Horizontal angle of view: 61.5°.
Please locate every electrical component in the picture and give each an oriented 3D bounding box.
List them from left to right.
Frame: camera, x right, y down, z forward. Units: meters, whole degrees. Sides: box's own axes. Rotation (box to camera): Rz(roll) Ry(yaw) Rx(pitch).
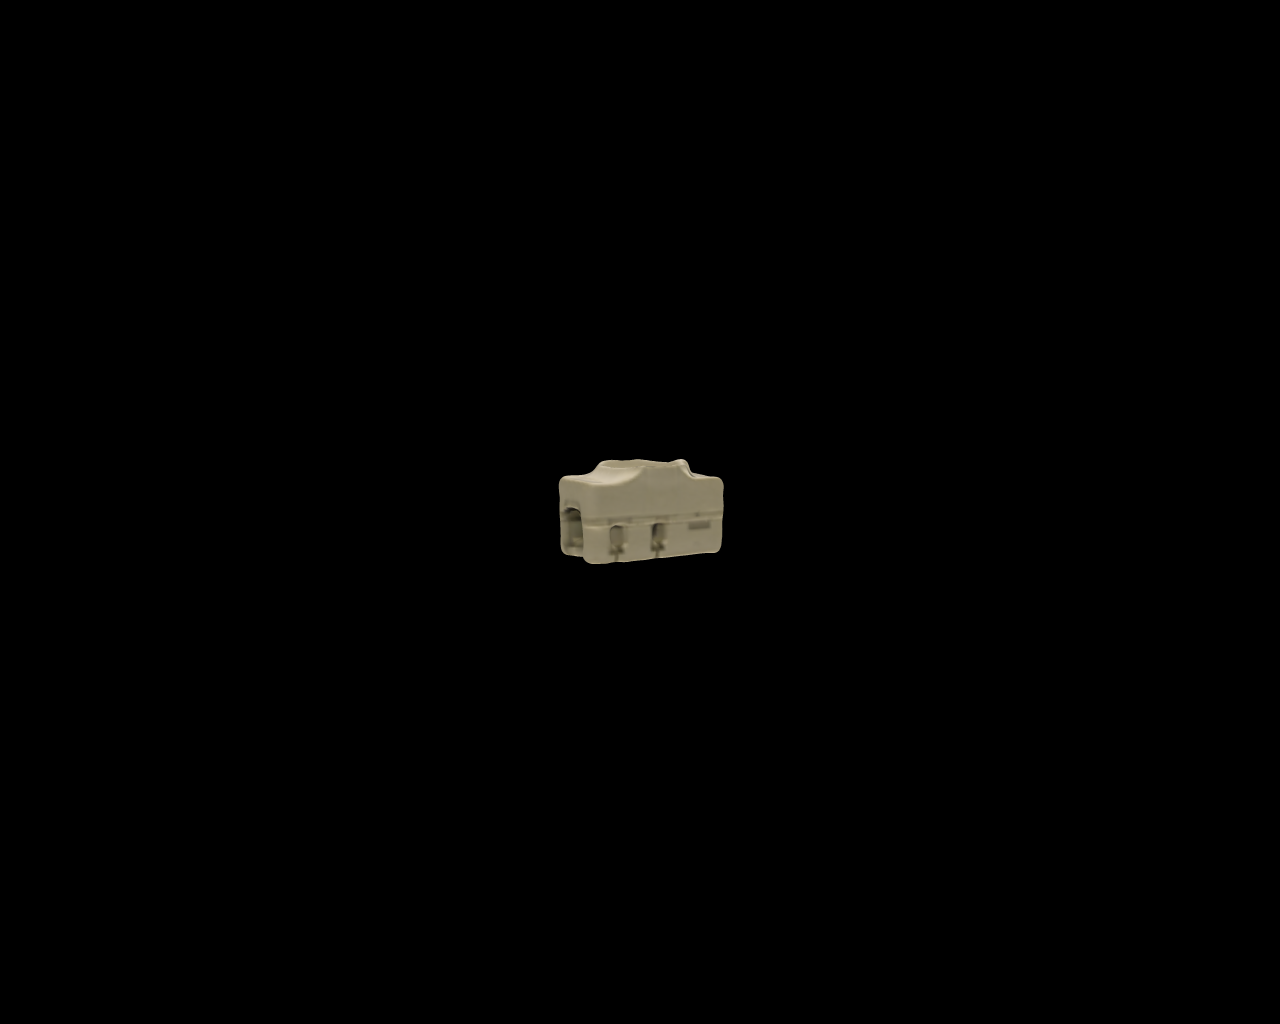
[{"bbox_3d":[0.001,-0.003,0.650,0.090,0.055,0.050,-3,8,-26],"label":"electrical component"}]
